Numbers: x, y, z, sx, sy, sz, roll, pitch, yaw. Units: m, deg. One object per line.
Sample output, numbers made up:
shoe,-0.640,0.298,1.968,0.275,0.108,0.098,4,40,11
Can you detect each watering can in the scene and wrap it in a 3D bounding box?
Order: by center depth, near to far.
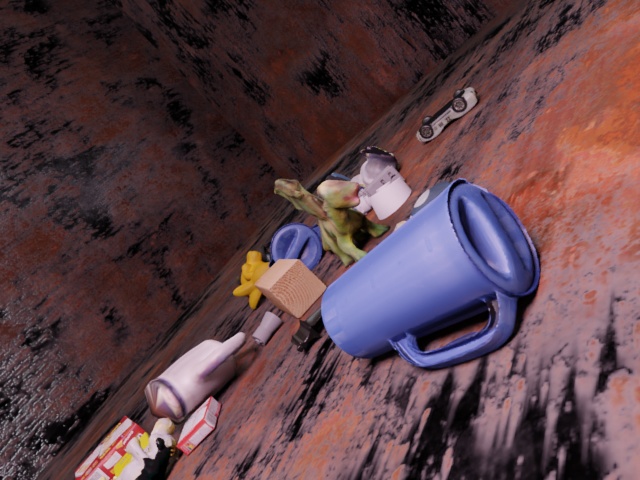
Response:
watering can,-0.266,0.297,1.100,0.228,0.104,0.341,-36,-6,-37

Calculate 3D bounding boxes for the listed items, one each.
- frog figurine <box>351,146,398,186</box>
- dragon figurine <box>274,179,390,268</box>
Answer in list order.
frog figurine,0.150,-0.174,1.451,0.140,0.123,0.157,-79,0,-67
dragon figurine,0.003,-0.056,1.103,0.124,0.241,0.408,-53,14,-17
